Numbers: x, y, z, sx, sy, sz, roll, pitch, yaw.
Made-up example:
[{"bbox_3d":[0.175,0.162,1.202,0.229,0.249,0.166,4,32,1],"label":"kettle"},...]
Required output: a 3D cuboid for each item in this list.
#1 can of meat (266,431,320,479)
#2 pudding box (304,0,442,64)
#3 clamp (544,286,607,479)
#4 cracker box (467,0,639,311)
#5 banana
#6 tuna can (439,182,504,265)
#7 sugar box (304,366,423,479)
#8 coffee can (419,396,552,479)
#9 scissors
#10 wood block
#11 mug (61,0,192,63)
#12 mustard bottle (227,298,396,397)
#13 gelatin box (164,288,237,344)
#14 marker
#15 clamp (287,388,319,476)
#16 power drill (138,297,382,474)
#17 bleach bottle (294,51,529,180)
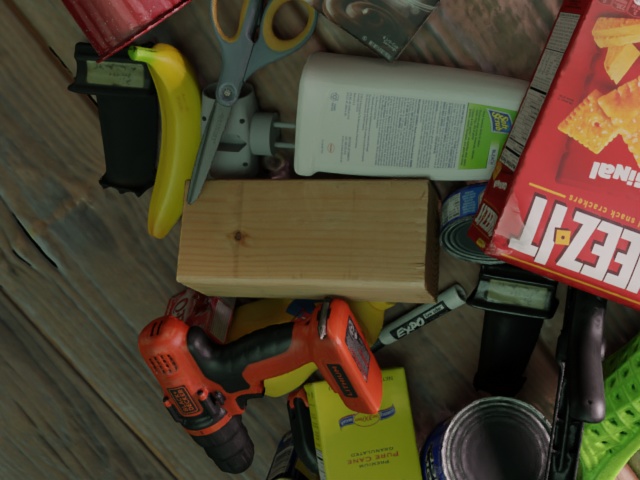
[{"bbox_3d":[-0.006,0.251,1.080,0.102,0.084,0.058,41,123,-13],"label":"can of meat"},{"bbox_3d":[0.038,-0.204,0.811,0.113,0.039,0.090,34,123,-8],"label":"pudding box"},{"bbox_3d":[0.209,0.099,0.864,0.036,0.210,0.164,9,139,8],"label":"clamp"},{"bbox_3d":[0.226,-0.066,0.778,0.164,0.072,0.214,20,102,-6],"label":"cracker box"},{"bbox_3d":[-0.129,-0.092,0.912,0.037,0.069,0.198,38,143,37],"label":"banana"},{"bbox_3d":[0.142,-0.013,0.884,0.086,0.033,0.086,4,153,2],"label":"tuna can"},{"bbox_3d":[0.046,0.213,0.997,0.093,0.048,0.176,-9,84,-12],"label":"sugar box"},{"bbox_3d":[0.148,0.199,0.956,0.103,0.103,0.140,19,165,3],"label":"coffee can"},{"bbox_3d":[-0.054,-0.124,0.859,0.096,0.016,0.202,4,101,-1],"label":"scissors"},{"bbox_3d":[-0.006,0.001,0.900,0.206,0.090,0.091,1,79,14],"label":"wood block"},{"bbox_3d":[-0.166,-0.198,0.849,0.081,0.093,0.117,56,155,-15],"label":"mug"},{"bbox_3d":[0.000,0.073,0.983,0.192,0.058,0.096,-31,114,28],"label":"mustard bottle"},{"bbox_3d":[-0.117,0.077,0.997,0.073,0.089,0.030,-30,119,28],"label":"gelatin box"},{"bbox_3d":[0.082,0.076,0.986,0.121,0.020,0.020,-33,109,29],"label":"marker"},{"bbox_3d":[0.025,0.221,1.041,0.171,0.120,0.039,40,142,-6],"label":"clamp"},{"bbox_3d":[-0.044,0.130,0.933,0.188,0.057,0.184,-14,126,18],"label":"power drill"},{"bbox_3d":[0.109,-0.086,0.854,0.251,0.068,0.103,9,124,6],"label":"bleach bottle"}]
